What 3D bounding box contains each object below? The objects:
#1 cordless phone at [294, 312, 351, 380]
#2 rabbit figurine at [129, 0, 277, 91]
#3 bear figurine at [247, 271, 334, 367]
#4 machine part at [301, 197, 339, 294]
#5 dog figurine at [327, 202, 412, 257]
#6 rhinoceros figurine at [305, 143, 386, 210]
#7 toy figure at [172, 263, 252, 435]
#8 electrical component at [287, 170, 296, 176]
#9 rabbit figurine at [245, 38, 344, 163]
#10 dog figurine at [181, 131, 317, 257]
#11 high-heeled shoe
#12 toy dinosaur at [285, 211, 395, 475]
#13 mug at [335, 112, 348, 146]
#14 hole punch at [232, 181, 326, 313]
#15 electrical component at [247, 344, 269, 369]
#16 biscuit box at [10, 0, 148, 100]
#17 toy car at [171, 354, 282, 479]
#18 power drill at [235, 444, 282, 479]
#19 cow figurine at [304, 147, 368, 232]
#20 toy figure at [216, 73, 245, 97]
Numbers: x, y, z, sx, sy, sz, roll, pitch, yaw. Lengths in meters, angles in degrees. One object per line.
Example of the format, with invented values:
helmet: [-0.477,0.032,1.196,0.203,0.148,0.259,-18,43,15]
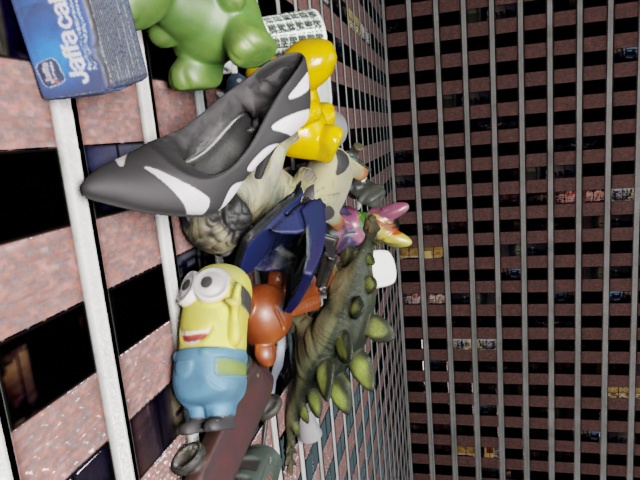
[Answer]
cordless phone: [-0.005,0.189,1.051,0.146,0.089,0.184,54,25,-64]
rabbit figurine: [-0.134,-0.232,0.501,0.170,0.121,0.159,-11,94,-61]
bear figurine: [-0.068,0.078,0.751,0.196,0.132,0.120,-45,116,-42]
machine part: [-0.001,-0.002,0.727,0.139,0.039,0.084,-104,-166,-45]
dog figurine: [0.064,-0.018,1.033,0.191,0.219,0.108,-32,116,-75]
rhinoceros figurine: [0.041,-0.127,1.008,0.073,0.191,0.112,-32,144,-30]
toy figure: [-0.116,0.113,0.582,0.089,0.082,0.180,79,8,-74]
electrical component: [-0.030,-0.073,0.967,0.047,0.075,0.119,74,22,-46]
rabbit figurine: [-0.034,-0.220,0.798,0.122,0.162,0.173,-85,-170,-48]
dog figurine: [-0.096,-0.036,0.679,0.190,0.121,0.172,-67,148,-32]
high-heeled shoe: [-0.097,-0.108,0.499,0.249,0.086,0.145,-22,139,-54]
toy dinosaur: [0.010,0.168,0.863,0.199,0.105,0.470,57,-46,51]
mug: [-0.001,-0.214,1.109,0.107,0.081,0.109,-20,113,-62]
hole punch: [-0.035,0.013,0.644,0.116,0.092,0.142,-51,170,-35]
electrical component: [-0.086,0.188,0.754,0.078,0.045,0.102,-1,89,-75]
biscuit box: [-0.187,-0.206,0.383,0.063,0.059,0.202,-65,149,-64]
toy car: [-0.105,0.222,0.630,0.089,0.053,0.202,55,30,-20]
power drill: [-0.093,0.386,0.654,0.232,0.086,0.207,-67,144,-65]
cow figurine: [-0.013,-0.067,0.870,0.127,0.086,0.195,38,74,-42]
toy figure: [-0.093,-0.157,0.745,0.064,0.058,0.154,-57,149,-35]
